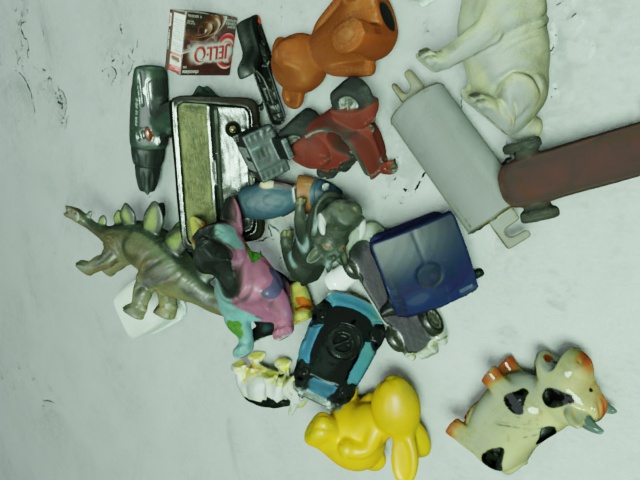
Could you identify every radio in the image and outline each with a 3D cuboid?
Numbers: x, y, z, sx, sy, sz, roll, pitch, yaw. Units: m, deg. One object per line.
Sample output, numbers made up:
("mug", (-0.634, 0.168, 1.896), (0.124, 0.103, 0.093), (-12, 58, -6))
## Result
("radio", (-0.158, -0.106, 0.832), (0.073, 0.131, 0.229), (-143, 50, -67))

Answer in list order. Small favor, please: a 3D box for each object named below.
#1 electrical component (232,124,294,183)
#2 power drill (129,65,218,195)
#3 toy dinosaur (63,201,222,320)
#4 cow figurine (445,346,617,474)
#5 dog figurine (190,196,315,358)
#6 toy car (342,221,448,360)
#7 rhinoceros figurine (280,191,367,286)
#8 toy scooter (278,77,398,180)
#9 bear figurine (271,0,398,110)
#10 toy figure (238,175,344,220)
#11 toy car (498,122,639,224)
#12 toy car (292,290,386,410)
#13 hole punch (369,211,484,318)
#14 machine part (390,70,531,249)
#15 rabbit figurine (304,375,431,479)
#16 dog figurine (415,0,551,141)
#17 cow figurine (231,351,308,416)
("electrical component", (-0.077, -0.121, 0.755), (0.074, 0.048, 0.119), (66, 167, -23))
("power drill", (-0.256, -0.186, 0.936), (0.208, 0.086, 0.231), (12, 107, 43))
("toy dinosaur", (-0.278, 0.047, 0.966), (0.472, 0.105, 0.198), (32, 100, 12))
("cow figurine", (0.252, 0.203, 0.638), (0.127, 0.085, 0.194), (42, 122, 27))
("dog figurine", (-0.106, 0.047, 0.799), (0.108, 0.191, 0.219), (-23, 92, 23))
("toy car", (0.101, 0.070, 0.738), (0.073, 0.056, 0.202), (-36, 80, 31))
("rhinoceros figurine", (-0.002, -0.002, 0.738), (0.190, 0.073, 0.112), (127, 148, -53))
("toy scooter", (0.031, -0.128, 0.723), (0.135, 0.075, 0.184), (48, 146, -17))
("bear figurine", (-0.005, -0.253, 0.687), (0.196, 0.132, 0.120), (-12, 85, 34))
("toy figure", (-0.042, -0.064, 0.790), (0.155, 0.064, 0.058), (-6, 70, 7))
("toy car", (0.283, -0.080, 0.539), (0.202, 0.053, 0.089), (-17, 90, 18))
("toy car", (0.026, 0.164, 0.785), (0.109, 0.103, 0.161), (21, 74, 7))
("hole punch", (0.126, 0.029, 0.656), (0.142, 0.092, 0.115), (-22, 85, 2))
("machine part", (0.159, -0.095, 0.632), (0.079, 0.079, 0.243), (-40, 78, 38))
("rabbit figurine", (0.082, 0.265, 0.764), (0.162, 0.122, 0.173), (47, 125, 12))
("dog figurine", (0.215, -0.220, 0.553), (0.172, 0.121, 0.190), (37, 109, -15))
("cow figurine", (-0.071, 0.254, 0.912), (0.168, 0.068, 0.098), (6, 111, 40))
